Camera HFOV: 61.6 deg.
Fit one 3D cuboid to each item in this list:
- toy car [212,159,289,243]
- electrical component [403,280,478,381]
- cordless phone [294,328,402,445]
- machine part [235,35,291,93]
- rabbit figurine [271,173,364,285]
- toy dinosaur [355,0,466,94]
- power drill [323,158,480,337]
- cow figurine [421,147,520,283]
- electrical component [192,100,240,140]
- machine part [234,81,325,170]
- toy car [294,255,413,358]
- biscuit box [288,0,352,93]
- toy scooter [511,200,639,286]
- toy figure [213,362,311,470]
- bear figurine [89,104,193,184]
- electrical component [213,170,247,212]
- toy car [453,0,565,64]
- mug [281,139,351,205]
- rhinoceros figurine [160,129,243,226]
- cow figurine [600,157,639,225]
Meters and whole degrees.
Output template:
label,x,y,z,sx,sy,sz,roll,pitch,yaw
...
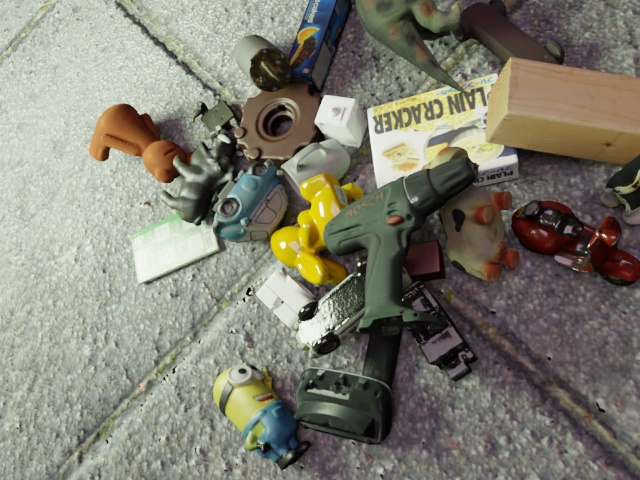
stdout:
label,x,y,z,sx,sy,sz,roll,pitch,yaw
toy car,-0.108,-0.053,0.935,0.103,0.109,0.161,35,76,4
electrical component,0.164,0.131,0.753,0.058,0.114,0.134,-36,62,9
cordless phone,0.045,0.200,0.809,0.147,0.088,0.184,5,64,24
machine part,-0.107,-0.325,0.984,0.079,0.079,0.243,-41,32,5
rabbit figurine,-0.002,-0.003,0.879,0.173,0.122,0.162,-27,74,26
toy dinosaur,0.122,-0.404,0.902,0.192,0.131,0.405,-8,61,7
power drill,0.108,0.015,0.697,0.232,0.086,0.207,-18,69,33
cow figurine,0.204,-0.042,0.768,0.085,0.194,0.127,-36,30,-31
electrical component,-0.204,-0.233,1.052,0.078,0.045,0.102,-35,65,9
machine part,-0.069,-0.209,0.987,0.179,0.056,0.179,-6,70,18
toy car,0.044,0.097,0.799,0.202,0.056,0.074,-41,56,14
biscuit box,-0.003,-0.383,1.014,0.063,0.059,0.202,13,78,25
toy scooter,0.341,-0.005,0.717,0.184,0.135,0.075,32,88,28
toy figure,-0.097,0.270,0.829,0.089,0.082,0.180,-43,66,2
bear figurine,-0.346,-0.175,1.066,0.196,0.132,0.120,40,52,-1
electrical component,-0.158,-0.088,0.977,0.021,0.063,0.094,39,100,3
toy car,0.306,-0.319,0.879,0.089,0.053,0.202,-32,63,-9
mug,-0.005,-0.129,0.913,0.107,0.109,0.081,-37,58,-8
rhinoceros figurine,-0.213,-0.120,0.994,0.112,0.073,0.190,15,72,27
cow figurine,0.468,-0.099,0.720,0.167,0.098,0.068,-35,58,8
